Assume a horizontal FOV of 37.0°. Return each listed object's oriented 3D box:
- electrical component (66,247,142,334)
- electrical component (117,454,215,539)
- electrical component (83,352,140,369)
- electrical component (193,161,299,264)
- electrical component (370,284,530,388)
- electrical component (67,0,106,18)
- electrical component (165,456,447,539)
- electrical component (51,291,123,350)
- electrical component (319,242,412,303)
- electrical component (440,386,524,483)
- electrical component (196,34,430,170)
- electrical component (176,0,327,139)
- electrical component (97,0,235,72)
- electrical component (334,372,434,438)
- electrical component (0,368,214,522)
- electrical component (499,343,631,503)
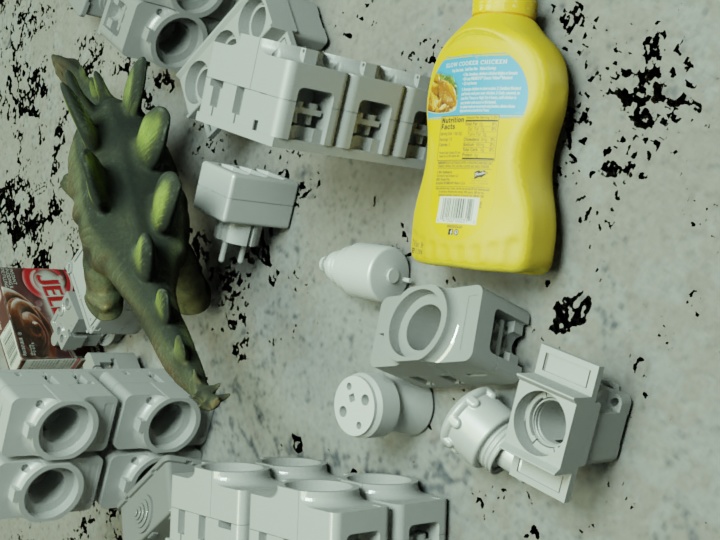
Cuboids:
[{"bbox_3d":[-0.229,0.006,1.009,0.061,0.061,0.096,-48,54,34],"label":"electrical component"},{"bbox_3d":[-0.137,0.196,0.868,0.099,0.100,0.048,-45,43,35],"label":"electrical component"},{"bbox_3d":[-0.223,0.125,0.998,0.050,0.056,0.089,-51,52,32],"label":"electrical component"},{"bbox_3d":[-0.096,-0.042,0.865,0.047,0.066,0.076,26,106,46],"label":"electrical component"},{"bbox_3d":[0.054,0.043,0.692,0.089,0.056,0.050,-10,62,47],"label":"electrical component"},{"bbox_3d":[-0.260,-0.308,1.079,0.099,0.048,0.099,51,123,37],"label":"electrical component"},{"bbox_3d":[-0.040,0.173,0.757,0.186,0.105,0.060,-1,86,47],"label":"electrical component"},{"bbox_3d":[-0.262,0.050,1.047,0.066,0.055,0.048,-54,51,30],"label":"electrical component"},{"bbox_3d":[0.000,0.000,0.776,0.078,0.040,0.040,10,94,48],"label":"electrical component"},{"bbox_3d":[0.085,0.107,0.673,0.062,0.048,0.048,40,116,32],"label":"electrical component"},{"bbox_3d":[-0.019,-0.113,0.724,0.089,0.150,0.061,24,105,46],"label":"electrical component"},{"bbox_3d":[-0.087,-0.170,0.867,0.121,0.063,0.078,-37,60,39],"label":"electrical component"},{"bbox_3d":[-0.153,-0.254,0.927,0.062,0.089,0.150,43,117,41],"label":"electrical component"},{"bbox_3d":[0.016,0.092,0.739,0.045,0.055,0.045,-5,83,47],"label":"electrical component"},{"bbox_3d":[-0.218,0.143,0.894,0.060,0.186,0.105,29,108,45],"label":"electrical component"},{"bbox_3d":[0.121,0.087,0.619,0.042,0.064,0.081,23,104,47],"label":"electrical component"}]
